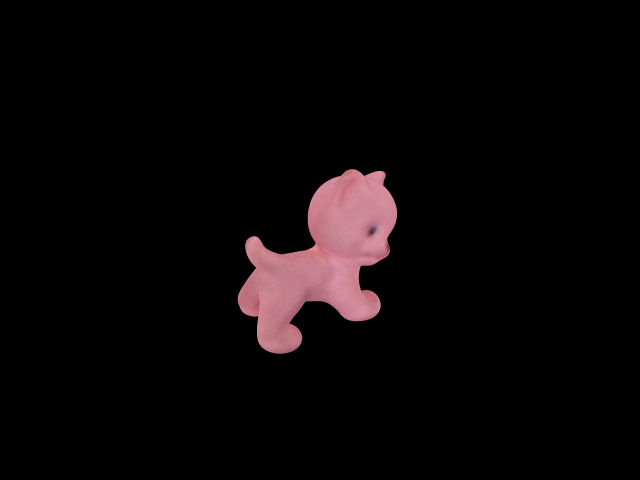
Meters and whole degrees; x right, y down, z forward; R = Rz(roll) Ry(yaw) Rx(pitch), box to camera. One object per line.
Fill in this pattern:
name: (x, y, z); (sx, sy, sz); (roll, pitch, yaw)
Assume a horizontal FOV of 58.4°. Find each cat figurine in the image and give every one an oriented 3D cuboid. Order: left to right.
cat figurine: (0.004, 0.001, 0.400); (0.128, 0.118, 0.067); (-20, 40, -25)
